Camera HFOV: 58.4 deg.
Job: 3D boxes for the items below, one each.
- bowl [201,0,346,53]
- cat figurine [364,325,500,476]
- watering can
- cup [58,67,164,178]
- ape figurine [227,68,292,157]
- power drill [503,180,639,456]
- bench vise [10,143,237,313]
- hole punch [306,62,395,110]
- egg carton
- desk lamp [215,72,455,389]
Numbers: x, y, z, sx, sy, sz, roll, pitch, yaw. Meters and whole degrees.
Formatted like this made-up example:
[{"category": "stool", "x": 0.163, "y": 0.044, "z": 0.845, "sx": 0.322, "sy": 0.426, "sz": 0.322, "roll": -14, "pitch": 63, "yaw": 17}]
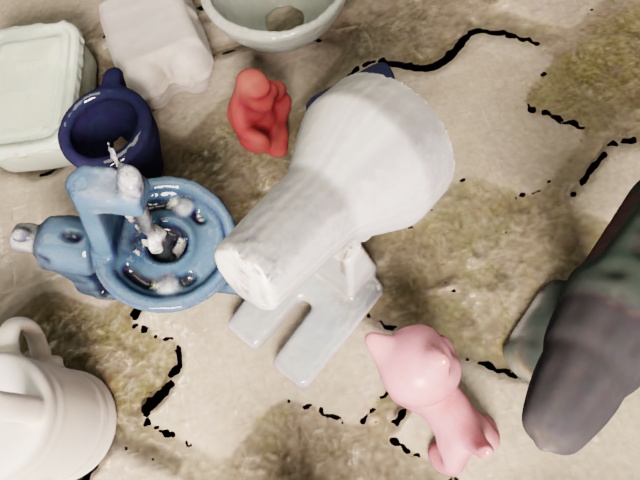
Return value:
[{"category": "bowl", "x": -0.044, "y": -0.269, "z": 0.636, "sx": 0.167, "sy": 0.075, "sz": 0.167, "roll": -2, "pitch": 69, "yaw": 6}, {"category": "cat figurine", "x": 0.091, "y": 0.119, "z": 0.451, "sx": 0.067, "sy": 0.118, "sz": 0.127, "roll": -34, "pitch": 69, "yaw": -6}, {"category": "watering can", "x": -0.244, "y": 0.146, "z": 0.441, "sx": 0.101, "sy": 0.194, "sz": 0.172, "roll": -27, "pitch": 69, "yaw": -3}, {"category": "cup", "x": -0.199, "y": -0.104, "z": 0.582, "sx": 0.091, "sy": 0.095, "sz": 0.118, "roll": -5, "pitch": 69, "yaw": 5}, {"category": "ape figurine", "x": -0.063, "y": -0.136, "z": 0.579, "sx": 0.076, "sy": 0.092, "sz": 0.078, "roll": 37, "pitch": 78, "yaw": 18}, {"category": "power drill", "x": 0.199, "y": 0.056, "z": 0.413, "sx": 0.075, "sy": 0.208, "sz": 0.230, "roll": 33, "pitch": 77, "yaw": 17}, {"category": "bench vise", "x": -0.169, "y": 0.005, "z": 0.471, "sx": 0.207, "sy": 0.220, "sz": 0.121, "roll": -14, "pitch": 68, "yaw": 2}, {"category": "hole punch", "x": 0.034, "y": -0.101, "z": 0.555, "sx": 0.101, "sy": 0.091, "sz": 0.108, "roll": -12, "pitch": 69, "yaw": 2}, {"category": "egg carton", "x": -0.180, "y": -0.222, "z": 0.637, "sx": 0.107, "sy": 0.069, "sz": 0.150, "roll": -24, "pitch": 69, "yaw": -2}, {"category": "desk lamp", "x": 0.004, "y": 0.002, "z": 0.454, "sx": 0.117, "sy": 0.214, "sz": 0.203, "roll": 35, "pitch": 77, "yaw": 18}]
